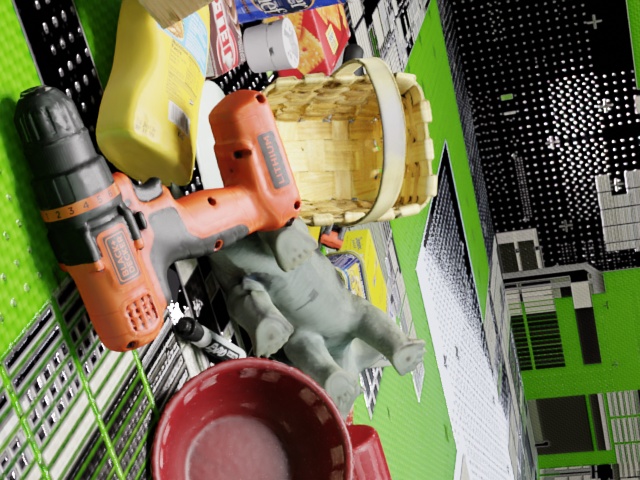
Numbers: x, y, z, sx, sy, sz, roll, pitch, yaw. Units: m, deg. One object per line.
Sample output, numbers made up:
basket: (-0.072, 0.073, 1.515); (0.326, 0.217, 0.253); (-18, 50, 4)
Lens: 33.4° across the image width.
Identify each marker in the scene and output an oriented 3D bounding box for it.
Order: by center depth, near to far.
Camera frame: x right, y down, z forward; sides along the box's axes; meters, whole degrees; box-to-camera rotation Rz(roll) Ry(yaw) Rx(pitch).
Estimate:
marker: (-0.094, 0.089, 0.927); (0.121, 0.020, 0.020); (47, 38, -64)

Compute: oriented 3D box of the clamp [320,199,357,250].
clamp: (0.028, -0.035, 1.346); (0.171, 0.039, 0.120); (-66, 171, -47)

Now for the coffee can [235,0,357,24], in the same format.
coffee can: (-0.040, -0.278, 1.076); (0.102, 0.140, 0.103); (-8, 90, -74)

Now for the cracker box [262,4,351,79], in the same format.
cracker box: (-0.028, -0.313, 1.265); (0.164, 0.072, 0.213); (-69, 147, -61)

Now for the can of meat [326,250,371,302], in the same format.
can of meat: (0.023, 0.071, 1.284); (0.083, 0.057, 0.102); (-37, 118, -70)

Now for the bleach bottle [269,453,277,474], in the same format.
bleach bottle: (-0.033, 0.217, 1.006); (0.250, 0.068, 0.102); (61, 27, -58)

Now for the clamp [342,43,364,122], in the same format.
clamp: (0.027, -0.136, 1.294); (0.210, 0.036, 0.165); (-87, -173, -62)

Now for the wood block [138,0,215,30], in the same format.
wood block: (-0.131, -0.260, 0.727); (0.206, 0.091, 0.090); (49, 33, -32)

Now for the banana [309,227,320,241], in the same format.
banana: (-0.012, -0.016, 1.239); (0.197, 0.037, 0.069); (-71, 149, -59)

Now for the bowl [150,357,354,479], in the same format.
bowl: (-0.057, 0.177, 0.842); (0.055, 0.162, 0.162); (132, -41, -64)

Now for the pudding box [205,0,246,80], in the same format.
pudding box: (-0.107, -0.210, 0.993); (0.090, 0.039, 0.113); (-56, 136, -67)

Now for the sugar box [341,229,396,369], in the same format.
sugar box: (0.065, 0.082, 1.450); (0.093, 0.048, 0.176); (-80, 155, -49)

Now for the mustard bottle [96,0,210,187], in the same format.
mustard bottle: (-0.123, -0.144, 0.833); (0.096, 0.058, 0.191); (44, 47, -57)

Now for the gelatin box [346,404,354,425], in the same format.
gelatin box: (0.016, 0.188, 1.249); (0.089, 0.030, 0.073); (59, 27, -55)

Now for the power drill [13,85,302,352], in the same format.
power drill: (-0.108, -0.040, 0.741); (0.187, 0.057, 0.184); (-31, 111, -37)

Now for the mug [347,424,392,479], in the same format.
mug: (0.032, 0.259, 1.165); (0.117, 0.093, 0.081); (-50, 126, -70)
